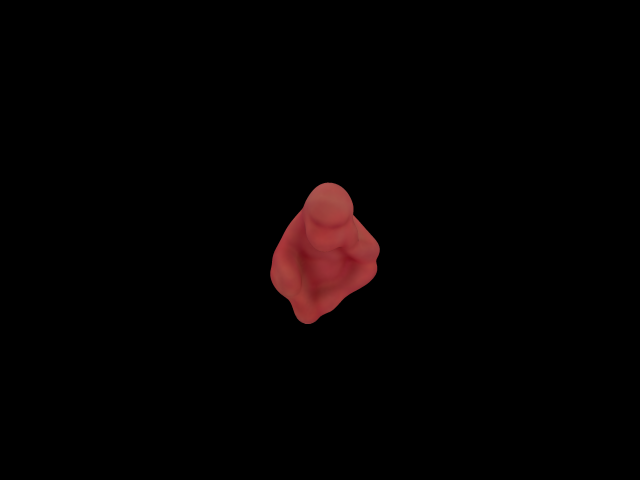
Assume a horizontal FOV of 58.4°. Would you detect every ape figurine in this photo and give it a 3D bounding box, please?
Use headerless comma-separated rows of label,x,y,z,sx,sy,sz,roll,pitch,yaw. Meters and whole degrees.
ape figurine,0.004,0.001,0.400,0.078,0.092,0.076,0,43,0
